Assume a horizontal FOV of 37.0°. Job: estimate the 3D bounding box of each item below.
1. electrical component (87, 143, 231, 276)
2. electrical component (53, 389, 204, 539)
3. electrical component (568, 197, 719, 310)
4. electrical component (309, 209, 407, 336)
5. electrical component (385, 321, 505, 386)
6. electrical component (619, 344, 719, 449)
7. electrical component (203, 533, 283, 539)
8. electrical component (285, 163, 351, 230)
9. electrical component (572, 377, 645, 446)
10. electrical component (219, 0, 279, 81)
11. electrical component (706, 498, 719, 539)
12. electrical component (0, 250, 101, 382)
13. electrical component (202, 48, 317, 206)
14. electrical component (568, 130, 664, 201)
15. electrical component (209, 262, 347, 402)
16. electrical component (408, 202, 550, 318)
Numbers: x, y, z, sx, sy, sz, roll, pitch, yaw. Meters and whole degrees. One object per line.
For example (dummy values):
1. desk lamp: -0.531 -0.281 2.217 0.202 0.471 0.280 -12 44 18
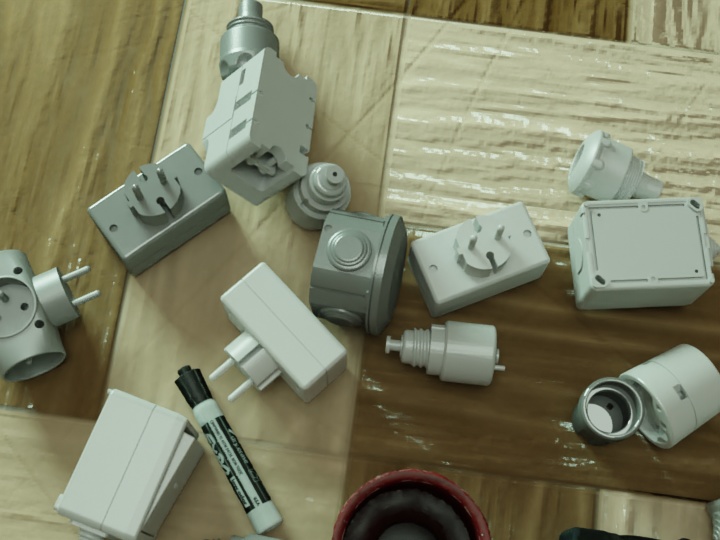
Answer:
1. electrical component: -0.137 -0.047 0.721 0.083 0.075 0.047 -36 76 -12
2. electrical component: -0.142 0.132 0.670 0.061 0.061 0.096 20 73 5
3. electrical component: 0.192 -0.009 0.722 0.096 0.061 0.061 -2 72 -2
4. electrical component: 0.000 0.000 0.707 0.051 0.080 0.080 11 72 8
5. electrical component: 0.056 0.053 0.711 0.078 0.040 0.040 6 72 1
6. electrical component: 0.203 0.080 0.698 0.047 0.055 0.055 -28 75 -13
7. electrical component: -0.072 0.183 0.666 0.078 0.040 0.040 11 72 3
8. electrical component: -0.026 -0.053 0.727 0.040 0.078 0.040 3 77 -14
9. electrical component: 0.159 0.093 0.696 0.040 0.046 0.040 0 72 -1
10. electrical component: -0.080 -0.164 0.777 0.043 0.043 0.062 0 70 -1
11. electrical component: 0.277 0.169 0.672 0.100 0.048 0.099 -19 73 -7
12. electrical component: -0.213 0.023 0.714 0.079 0.044 0.077 -24 74 -8
13. electrical component: -0.069 -0.096 0.734 0.050 0.056 0.089 33 45 -32
14. electrical component: 0.180 -0.066 0.750 0.062 0.048 0.048 23 73 -1
15. electrical component: -0.063 0.054 0.705 0.076 0.047 0.083 -41 77 -13
16. electrical component: 0.080 -0.013 0.713 0.083 0.075 0.047 -20 74 -7
